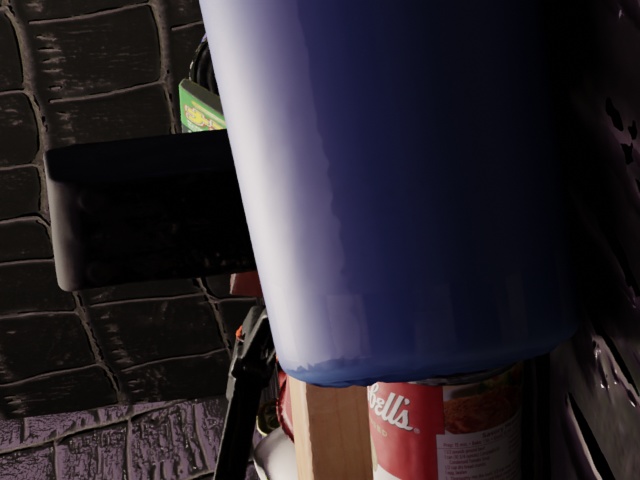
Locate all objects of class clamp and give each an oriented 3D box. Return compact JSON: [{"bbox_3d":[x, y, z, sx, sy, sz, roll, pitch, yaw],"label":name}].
[{"bbox_3d":[-0.056,0.102,0.923,0.210,0.036,0.165,-95,23,-71],"label":"clamp"}]

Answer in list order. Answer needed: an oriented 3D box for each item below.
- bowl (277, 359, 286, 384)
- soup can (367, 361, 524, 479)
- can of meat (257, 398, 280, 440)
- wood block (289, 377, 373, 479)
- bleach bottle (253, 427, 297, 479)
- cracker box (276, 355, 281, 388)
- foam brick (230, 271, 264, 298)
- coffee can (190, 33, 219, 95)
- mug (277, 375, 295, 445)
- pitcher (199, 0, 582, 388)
[{"bbox_3d":[0.002,0.045,0.906,0.162,0.055,0.162,-173,90,-82],"label":"bowl"},{"bbox_3d":[0.056,0.088,0.464,0.068,0.068,0.102,-110,14,-68],"label":"soup can"},{"bbox_3d":[-0.002,0.187,0.955,0.057,0.102,0.084,-104,8,-63],"label":"can of meat"},{"bbox_3d":[0.030,0.078,0.591,0.090,0.090,0.206,-124,29,-77],"label":"wood block"},{"bbox_3d":[0.023,0.227,0.794,0.102,0.068,0.251,66,169,-20],"label":"bleach bottle"},{"bbox_3d":[-0.020,0.046,1.137,0.164,0.072,0.214,96,166,-67],"label":"cracker box"},{"bbox_3d":[-0.041,0.006,0.851,0.078,0.051,0.053,108,166,-53],"label":"foam brick"},{"bbox_3d":[-0.048,-0.160,0.902,0.140,0.103,0.103,-82,-9,-59],"label":"coffee can"},{"bbox_3d":[0.023,0.099,0.714,0.081,0.093,0.117,96,156,-45],"label":"mug"},{"bbox_3d":[0.021,-0.075,0.392,0.145,0.148,0.243,-11,87,46],"label":"pitcher"}]
